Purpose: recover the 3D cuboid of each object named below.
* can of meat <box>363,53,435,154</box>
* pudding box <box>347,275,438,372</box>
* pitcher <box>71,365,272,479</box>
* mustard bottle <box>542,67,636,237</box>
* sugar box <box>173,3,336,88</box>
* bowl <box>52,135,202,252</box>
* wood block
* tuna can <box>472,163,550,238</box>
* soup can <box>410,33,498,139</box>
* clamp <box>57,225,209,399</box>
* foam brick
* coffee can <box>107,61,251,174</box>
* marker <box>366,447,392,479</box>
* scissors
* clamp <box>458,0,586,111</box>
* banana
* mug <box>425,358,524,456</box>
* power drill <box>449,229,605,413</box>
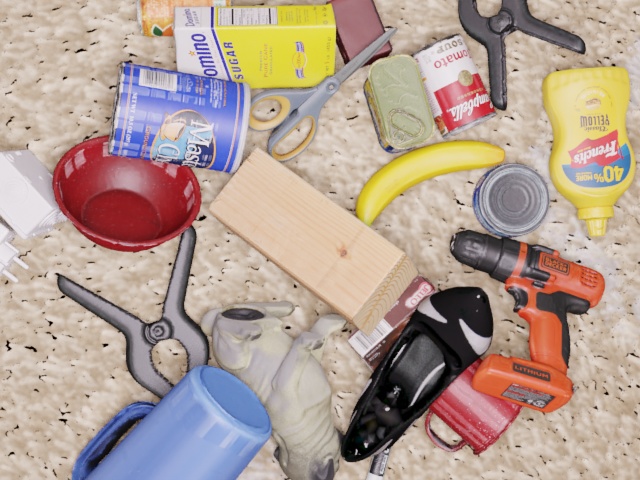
[{"bbox_3d":[0.086,-0.150,1.201,0.057,0.084,0.102,-16,89,-4],"label":"can of meat"},{"bbox_3d":[0.095,0.104,1.193,0.113,0.090,0.039,-40,49,-2],"label":"pudding box"},{"bbox_3d":[-0.169,0.243,1.126,0.149,0.145,0.243,40,104,-4],"label":"pitcher"},{"bbox_3d":[0.311,-0.099,1.226,0.096,0.058,0.191,-4,89,-2],"label":"mustard bottle"},{"bbox_3d":[-0.072,-0.214,1.188,0.176,0.093,0.048,-4,51,-4],"label":"sugar box"},{"bbox_3d":[-0.214,-0.040,1.173,0.162,0.055,0.162,10,48,-12],"label":"bowl"},{"bbox_3d":[-0.008,0.001,1.154,0.206,0.090,0.091,37,86,21],"label":"wood block"},{"bbox_3d":[0.221,-0.046,1.231,0.086,0.034,0.086,0,88,-3],"label":"tuna can"},{"bbox_3d":[0.151,-0.175,1.214,0.068,0.068,0.102,-24,89,-4],"label":"soup can"},{"bbox_3d":[-0.176,0.093,1.202,0.164,0.036,0.210,-30,93,-5],"label":"clamp"},{"bbox_3d":[0.043,-0.239,1.217,0.051,0.053,0.078,-22,89,-4],"label":"foam brick"},{"bbox_3d":[-0.154,-0.133,1.165,0.140,0.103,0.103,8,88,-14],"label":"coffee can"},{"bbox_3d":[0.076,0.225,1.222,0.020,0.020,0.121,16,88,-3],"label":"marker"},{"bbox_3d":[-0.008,-0.175,1.185,0.096,0.016,0.202,26,112,-25],"label":"scissors"},{"bbox_3d":[0.206,-0.236,1.223,0.120,0.039,0.171,-42,72,8],"label":"clamp"},{"bbox_3d":[0.114,-0.070,1.222,0.197,0.037,0.069,-32,80,-5],"label":"banana"},{"bbox_3d":[0.165,0.188,1.200,0.081,0.093,0.117,41,111,3],"label":"mug"},{"bbox_3d":[0.220,0.084,1.178,0.184,0.057,0.187,18,58,-2],"label":"power drill"}]
